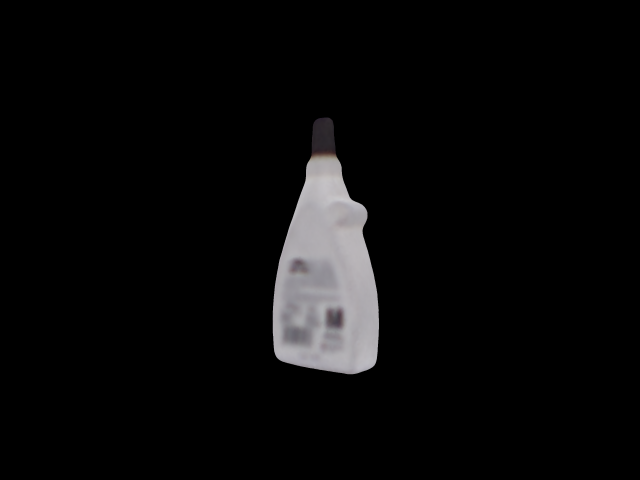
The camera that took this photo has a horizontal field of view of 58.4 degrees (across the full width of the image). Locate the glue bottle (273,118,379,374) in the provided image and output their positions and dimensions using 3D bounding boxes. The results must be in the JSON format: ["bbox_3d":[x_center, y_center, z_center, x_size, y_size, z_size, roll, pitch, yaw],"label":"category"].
[{"bbox_3d":[0.004,0.001,0.400,0.077,0.173,0.037,2,3,36],"label":"glue bottle"}]
